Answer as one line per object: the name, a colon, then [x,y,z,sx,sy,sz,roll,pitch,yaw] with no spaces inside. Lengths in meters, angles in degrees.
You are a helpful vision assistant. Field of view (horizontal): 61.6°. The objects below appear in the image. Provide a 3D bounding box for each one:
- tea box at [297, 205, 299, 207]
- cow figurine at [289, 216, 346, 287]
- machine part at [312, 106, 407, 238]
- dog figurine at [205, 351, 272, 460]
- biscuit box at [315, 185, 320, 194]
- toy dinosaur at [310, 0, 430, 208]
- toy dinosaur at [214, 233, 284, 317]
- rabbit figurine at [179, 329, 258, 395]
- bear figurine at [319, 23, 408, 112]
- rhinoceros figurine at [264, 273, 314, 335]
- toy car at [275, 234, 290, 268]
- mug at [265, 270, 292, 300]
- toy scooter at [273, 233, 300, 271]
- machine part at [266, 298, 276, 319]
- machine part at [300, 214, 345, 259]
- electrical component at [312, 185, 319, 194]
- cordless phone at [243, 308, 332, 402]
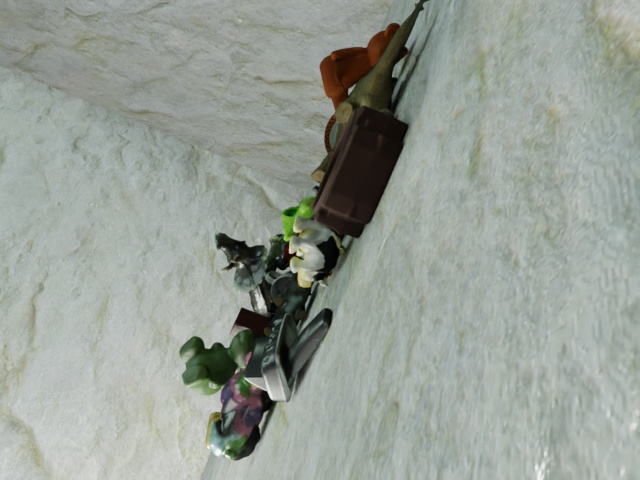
tea box: [-0.039,-0.072,1.551,0.098,0.068,0.169,-32,0,-3]
cow figurine: [-0.002,0.031,0.961,0.167,0.098,0.068,85,-166,-56]
machine part: [0.059,-0.115,0.889,0.201,0.087,0.201,-95,26,-78]
dog figurine: [-0.136,0.306,1.049,0.191,0.108,0.219,-72,9,-48]
biscuit box: [0.028,-0.131,1.415,0.203,0.059,0.062,-97,31,-81]
toy dinosaur: [0.091,-0.254,1.061,0.471,0.105,0.199,-59,5,30]
toy dinosaur: [-0.146,0.134,1.418,0.192,0.131,0.404,-74,-27,-50]
rabbit figurine: [-0.197,0.270,1.177,0.170,0.159,0.121,-31,32,5]
bear figurine: [0.103,-0.372,1.172,0.120,0.196,0.132,52,-156,-65]
rhinoceros figurine: [-0.053,0.131,1.138,0.112,0.073,0.190,-49,-19,-71]
toy car: [-0.066,0.031,1.512,0.161,0.109,0.103,54,-146,-87]
mug: [-0.076,0.108,1.285,0.107,0.110,0.080,-38,-29,-76]
toy scooter: [-0.033,0.012,1.303,0.135,0.075,0.184,-44,-8,15]
machine part: [-0.104,0.209,1.344,0.039,0.084,0.138,15,92,55]
machine part: [-0.002,-0.003,1.110,0.243,0.079,0.079,131,160,-73]
electrical component: [0.018,-0.069,1.077,0.021,0.094,0.063,-48,0,-20]
cordless phone: [-0.036,0.158,0.881,0.184,0.089,0.147,-53,10,25]
